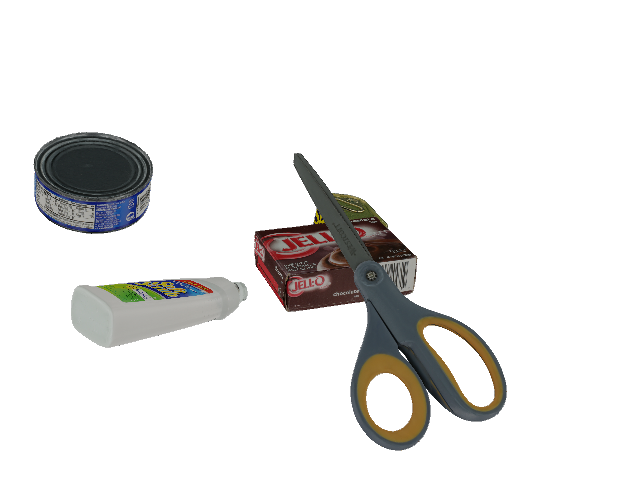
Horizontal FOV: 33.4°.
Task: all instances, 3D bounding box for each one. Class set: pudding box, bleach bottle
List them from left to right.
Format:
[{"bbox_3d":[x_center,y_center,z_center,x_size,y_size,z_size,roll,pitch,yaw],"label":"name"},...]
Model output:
[{"bbox_3d":[-0.210,0.087,1.475,0.250,0.068,0.103,-9,25,-44],"label":"bleach bottle"},{"bbox_3d":[0.011,0.017,0.876,0.113,0.039,0.090,-5,25,-19],"label":"pudding box"}]

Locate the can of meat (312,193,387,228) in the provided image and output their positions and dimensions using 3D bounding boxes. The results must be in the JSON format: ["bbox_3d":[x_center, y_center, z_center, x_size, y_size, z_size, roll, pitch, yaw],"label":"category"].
[{"bbox_3d":[0.023,0.007,1.114,0.057,0.084,0.102,5,21,-19],"label":"can of meat"}]

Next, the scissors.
[{"bbox_3d":[0.021,0.040,0.629,0.096,0.202,0.016,-41,-19,-17],"label":"scissors"}]

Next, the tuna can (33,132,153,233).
[{"bbox_3d":[-0.168,-0.043,0.789,0.086,0.034,0.086,8,37,-6],"label":"tuna can"}]
